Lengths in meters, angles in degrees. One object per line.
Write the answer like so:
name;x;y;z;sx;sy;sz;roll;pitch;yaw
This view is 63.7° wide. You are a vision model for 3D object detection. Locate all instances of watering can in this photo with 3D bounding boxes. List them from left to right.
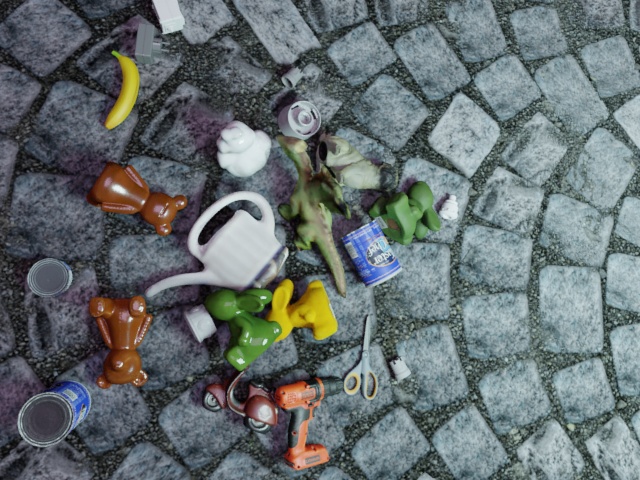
watering can;-0.222;0.051;1.203;0.224;0.104;0.349;41;86;-4

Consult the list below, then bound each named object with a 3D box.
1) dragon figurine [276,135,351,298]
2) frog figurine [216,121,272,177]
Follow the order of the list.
dragon figurine;0.004;-0.060;1.195;0.123;0.240;0.411;-27;86;-18
frog figurine;-0.179;-0.218;1.219;0.138;0.158;0.123;-19;89;-14
